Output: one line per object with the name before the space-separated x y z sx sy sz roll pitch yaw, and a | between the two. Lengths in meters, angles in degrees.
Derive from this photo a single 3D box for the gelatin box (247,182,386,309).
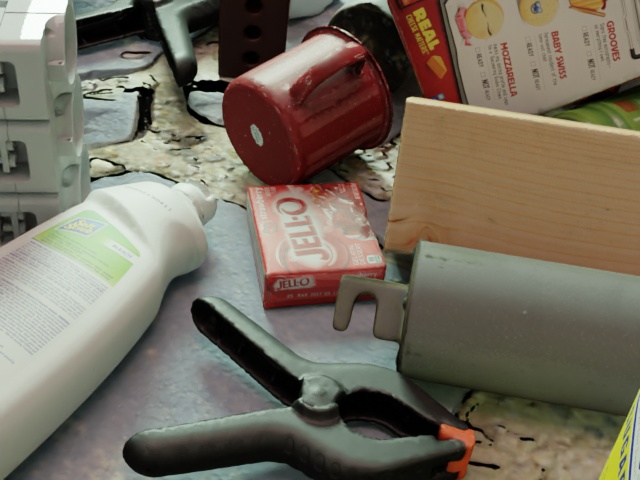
gelatin box | -0.004 0.001 0.658 0.073 0.030 0.089 -3 40 -9

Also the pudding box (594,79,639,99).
pudding box | 0.232 -0.159 0.869 0.090 0.039 0.113 31 46 28

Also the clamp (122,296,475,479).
clamp | -0.007 0.082 0.553 0.171 0.039 0.120 10 45 -3

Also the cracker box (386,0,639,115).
cracker box | 0.156 -0.174 0.721 0.214 0.164 0.072 -21 7 10

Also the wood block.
wood block | 0.148 -0.026 0.638 0.206 0.091 0.090 9 9 6

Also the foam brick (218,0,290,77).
foam brick | -0.050 -0.171 0.825 0.053 0.078 0.051 4 38 -1

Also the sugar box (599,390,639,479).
sugar box | 0.136 0.106 0.429 0.048 0.176 0.093 17 41 14

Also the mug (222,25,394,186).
mug | -0.007 -0.090 0.709 0.081 0.117 0.093 -33 85 -31

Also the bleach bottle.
bleach bottle | -0.134 0.036 0.579 0.103 0.068 0.250 31 42 16

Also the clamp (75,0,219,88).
clamp | -0.126 -0.176 0.850 0.165 0.036 0.209 15 37 25
